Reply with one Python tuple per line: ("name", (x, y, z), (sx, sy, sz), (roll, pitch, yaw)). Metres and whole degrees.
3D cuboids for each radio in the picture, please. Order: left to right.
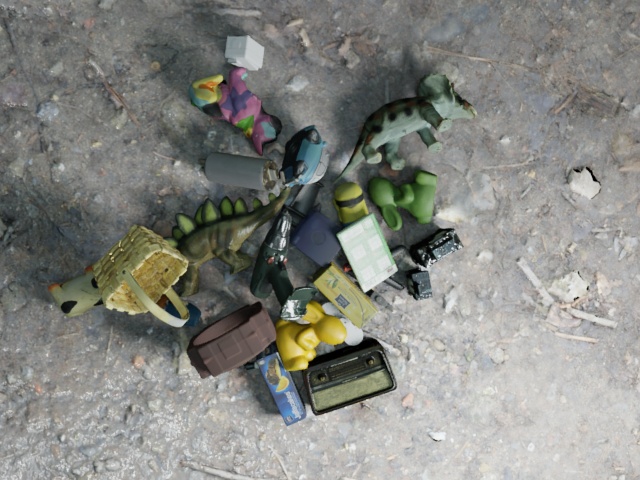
("radio", (0.071, 0.349, 1.387), (0.230, 0.073, 0.131), (-17, 95, -6))

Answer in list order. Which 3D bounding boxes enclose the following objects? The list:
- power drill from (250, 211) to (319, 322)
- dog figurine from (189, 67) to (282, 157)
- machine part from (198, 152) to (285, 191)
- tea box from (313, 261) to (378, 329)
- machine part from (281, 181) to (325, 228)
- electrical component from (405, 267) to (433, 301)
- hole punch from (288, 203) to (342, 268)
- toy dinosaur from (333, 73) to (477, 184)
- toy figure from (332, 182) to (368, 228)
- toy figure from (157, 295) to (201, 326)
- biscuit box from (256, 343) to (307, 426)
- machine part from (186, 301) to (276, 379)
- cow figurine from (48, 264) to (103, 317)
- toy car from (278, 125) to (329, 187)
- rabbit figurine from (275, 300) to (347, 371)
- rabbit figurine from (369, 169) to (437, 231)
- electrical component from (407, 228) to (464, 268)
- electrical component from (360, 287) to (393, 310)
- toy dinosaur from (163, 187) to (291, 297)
("power drill", (-0.088, 0.074, 1.283), (0.086, 0.207, 0.232), (0, 128, -43))
("dog figurine", (-0.201, -0.300, 1.315), (0.192, 0.108, 0.219), (-20, 97, -6))
("machine part", (-0.191, -0.166, 1.299), (0.243, 0.079, 0.079), (11, 92, 23))
("tea box", (0.062, 0.136, 1.363), (0.169, 0.098, 0.068), (44, 93, -5))
("machine part", (-0.046, -0.096, 1.373), (0.084, 0.039, 0.139), (33, 90, -3))
("electrical component", (0.257, 0.114, 1.375), (0.048, 0.119, 0.074), (-12, 91, -5))
("hole punch", (-0.003, -0.004, 1.341), (0.115, 0.092, 0.142), (37, 92, -24))
("toy dinosaur", (0.198, -0.290, 1.353), (0.405, 0.131, 0.192), (-19, 56, 6))
("toy figure", (0.092, -0.059, 1.364), (0.082, 0.089, 0.180), (-15, 92, -14))
("toy figure", (-0.376, 0.170, 1.340), (0.154, 0.058, 0.064), (22, 84, -2))
("biscuit box", (-0.097, 0.367, 1.362), (0.059, 0.063, 0.202), (-23, 103, -2))
("machine part", (-0.209, 0.238, 1.288), (0.201, 0.201, 0.087), (-29, 99, -5))
("cow figurine", (-0.537, 0.125, 1.306), (0.195, 0.085, 0.127), (-26, 89, -7))
("toy car", (-0.030, -0.194, 1.322), (0.103, 0.109, 0.161), (28, 61, -31))
("rabbit figurine", (-0.017, 0.228, 1.339), (0.173, 0.122, 0.162), (-18, 80, 21))
("rabbit figurine", (0.207, -0.107, 1.380), (0.170, 0.121, 0.159), (10, 99, 11))
("electrical component", (0.294, 0.019, 1.367), (0.115, 0.134, 0.058), (-32, 95, -2))
("electrical component", (0.145, 0.148, 1.391), (0.094, 0.063, 0.021), (38, 89, -5))
("toy dinosaur", (-0.249, -0.004, 1.324), (0.471, 0.105, 0.198), (-28, 92, -9))
